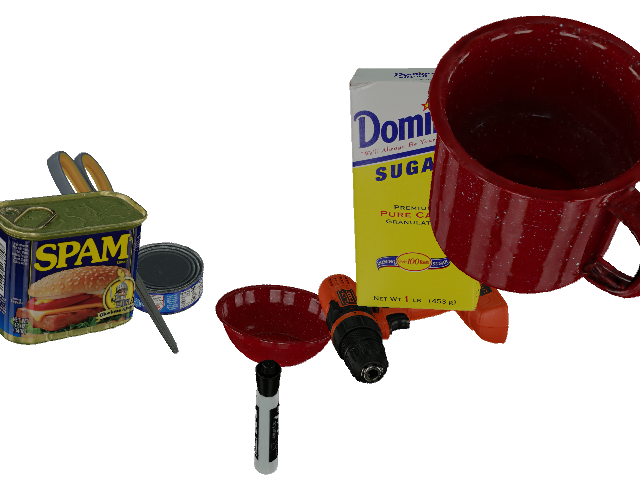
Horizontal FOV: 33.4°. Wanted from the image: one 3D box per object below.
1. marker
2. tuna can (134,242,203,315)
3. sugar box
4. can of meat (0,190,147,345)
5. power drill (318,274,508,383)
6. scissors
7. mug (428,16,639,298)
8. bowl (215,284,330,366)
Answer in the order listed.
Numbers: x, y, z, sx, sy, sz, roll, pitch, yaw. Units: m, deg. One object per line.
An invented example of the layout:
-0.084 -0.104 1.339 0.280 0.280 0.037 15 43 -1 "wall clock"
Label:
-0.040 0.134 0.807 0.020 0.121 0.020 2 42 -2 "marker"
-0.166 0.040 1.129 0.086 0.034 0.086 3 36 -2 "tuna can"
0.071 -0.037 0.786 0.093 0.176 0.048 1 24 11 "sugar box"
-0.174 0.018 0.730 0.101 0.084 0.058 -9 29 -37 "can of meat"
0.100 0.084 1.136 0.187 0.057 0.184 -5 28 -10 "power drill"
-0.177 0.001 0.952 0.016 0.201 0.096 -27 22 12 "scissors"
0.096 -0.023 0.437 0.093 0.117 0.081 -34 -27 -20 "mug"
-0.054 0.114 1.355 0.162 0.055 0.162 6 23 -3 "bowl"
